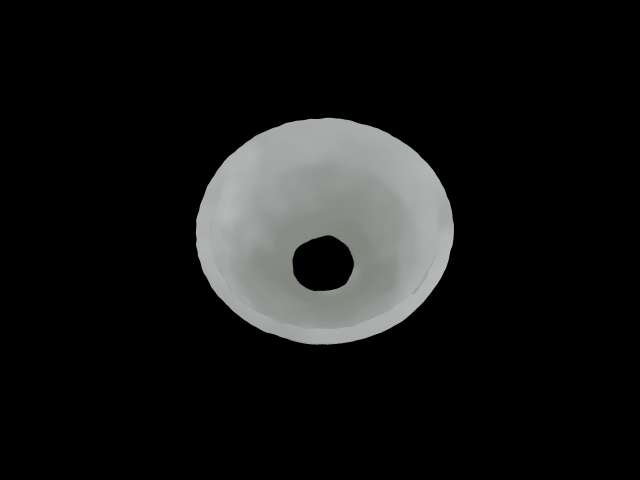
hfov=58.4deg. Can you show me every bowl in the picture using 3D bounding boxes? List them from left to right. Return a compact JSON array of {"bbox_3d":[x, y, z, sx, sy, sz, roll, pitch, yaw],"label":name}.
[{"bbox_3d":[0.004,0.001,0.400,0.167,0.075,0.167,0,63,0],"label":"bowl"}]
